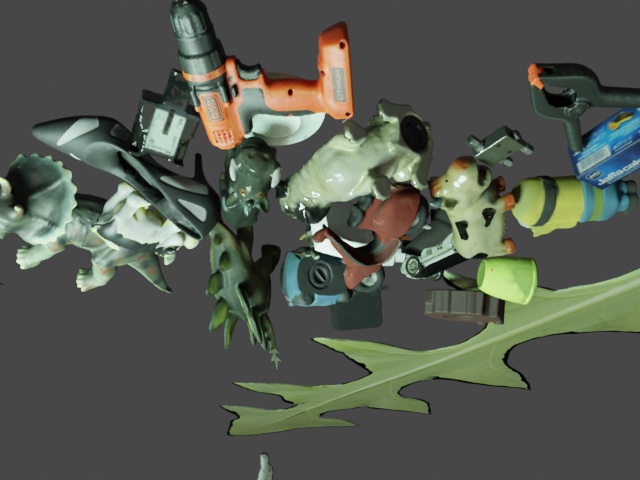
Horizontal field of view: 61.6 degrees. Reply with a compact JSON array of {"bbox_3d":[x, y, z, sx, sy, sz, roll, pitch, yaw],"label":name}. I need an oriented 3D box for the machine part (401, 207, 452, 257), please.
[{"bbox_3d":[0.200,-0.017,0.934,0.084,0.039,0.139,15,139,-35],"label":"machine part"}]

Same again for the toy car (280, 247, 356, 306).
[{"bbox_3d":[-0.014,0.073,1.032,0.161,0.109,0.103,4,172,-31],"label":"toy car"}]

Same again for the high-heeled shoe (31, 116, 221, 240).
[{"bbox_3d":[-0.254,-0.076,0.709,0.249,0.145,0.086,7,148,-18],"label":"high-heeled shoe"}]

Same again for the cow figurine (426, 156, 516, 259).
[{"bbox_3d":[0.231,-0.048,0.831,0.127,0.086,0.194,-17,133,4],"label":"cow figurine"}]

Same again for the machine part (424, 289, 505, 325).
[{"bbox_3d":[0.307,0.143,1.148,0.179,0.056,0.179,7,167,1],"label":"machine part"}]

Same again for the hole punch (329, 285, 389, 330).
[{"bbox_3d":[0.074,0.116,1.130,0.142,0.092,0.115,-3,120,7],"label":"hole punch"}]

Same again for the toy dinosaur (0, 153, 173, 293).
[{"bbox_3d":[-0.356,-0.011,0.856,0.192,0.131,0.404,-25,149,35],"label":"toy dinosaur"}]

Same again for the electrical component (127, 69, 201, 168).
[{"bbox_3d":[-0.189,-0.155,0.664,0.075,0.048,0.119,11,115,-25],"label":"electrical component"}]

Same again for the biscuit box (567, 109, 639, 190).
[{"bbox_3d":[0.433,-0.146,0.705,0.063,0.059,0.202,16,145,-28],"label":"biscuit box"}]

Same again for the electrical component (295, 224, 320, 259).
[{"bbox_3d":[-0.001,-0.003,0.943,0.078,0.045,0.102,6,149,-10],"label":"electrical component"}]

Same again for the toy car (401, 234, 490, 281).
[{"bbox_3d":[0.237,0.025,0.995,0.073,0.056,0.202,14,148,-36],"label":"toy car"}]

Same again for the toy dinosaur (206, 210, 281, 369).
[{"bbox_3d":[-0.133,0.090,0.947,0.105,0.198,0.470,-5,148,13],"label":"toy dinosaur"}]

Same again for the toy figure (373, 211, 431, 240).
[{"bbox_3d":[0.119,-0.021,0.909,0.154,0.058,0.064,-32,144,34],"label":"toy figure"}]

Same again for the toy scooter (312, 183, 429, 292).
[{"bbox_3d":[0.067,-0.016,0.784,0.135,0.075,0.183,25,104,-25],"label":"toy scooter"}]

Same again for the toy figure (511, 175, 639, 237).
[{"bbox_3d":[0.385,-0.066,0.823,0.180,0.082,0.089,-4,138,13],"label":"toy figure"}]

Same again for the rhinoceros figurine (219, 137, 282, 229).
[{"bbox_3d":[-0.103,-0.078,0.745,0.073,0.112,0.190,13,155,-13],"label":"rhinoceros figurine"}]

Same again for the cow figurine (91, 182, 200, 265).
[{"bbox_3d":[-0.259,-0.010,0.818,0.098,0.068,0.167,-49,142,-2],"label":"cow figurine"}]

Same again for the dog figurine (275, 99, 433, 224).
[{"bbox_3d":[0.045,-0.099,0.733,0.172,0.121,0.191,-17,179,-35],"label":"dog figurine"}]

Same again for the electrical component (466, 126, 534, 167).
[{"bbox_3d":[0.253,-0.133,0.757,0.094,0.021,0.063,20,143,-30],"label":"electrical component"}]
